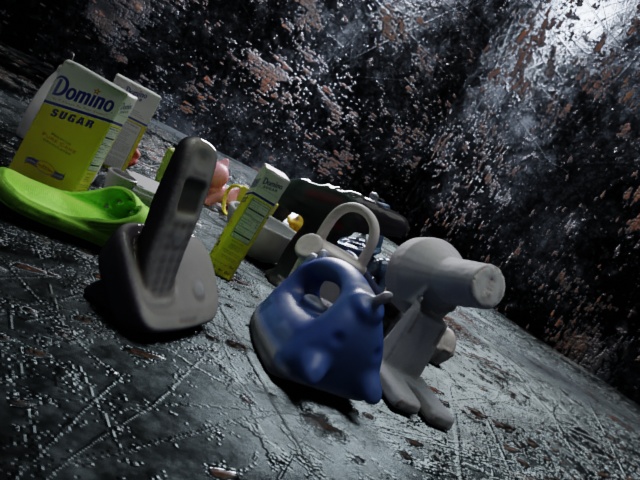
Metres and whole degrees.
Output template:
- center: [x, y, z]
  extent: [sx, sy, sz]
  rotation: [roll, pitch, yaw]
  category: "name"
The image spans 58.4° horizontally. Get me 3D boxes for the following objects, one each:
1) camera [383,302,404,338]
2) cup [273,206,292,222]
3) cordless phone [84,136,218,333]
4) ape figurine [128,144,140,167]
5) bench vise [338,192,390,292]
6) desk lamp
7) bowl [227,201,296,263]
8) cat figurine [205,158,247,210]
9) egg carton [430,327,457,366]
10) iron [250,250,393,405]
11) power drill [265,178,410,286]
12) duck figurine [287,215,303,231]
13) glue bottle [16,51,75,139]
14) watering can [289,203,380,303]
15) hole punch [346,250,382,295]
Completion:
- center: [0.126, 0.140, 0.923]
  extent: [0.143, 0.101, 0.137]
  rotation: [32, 7, 22]
  category: "camera"
- center: [-0.114, -0.070, 1.490]
  extent: [0.091, 0.095, 0.118]
  rotation: [34, 8, 31]
  category: "cup"
- center: [-0.130, -0.004, 0.564]
  extent: [0.094, 0.185, 0.148]
  rotation: [31, 7, 15]
  category: "cordless phone"
- center: [-0.414, -0.201, 1.218]
  extent: [0.078, 0.092, 0.076]
  rotation: [24, 9, -39]
  category: "ape figurine"
- center: [0.119, 0.009, 1.346]
  extent: [0.208, 0.219, 0.121]
  rotation: [25, 8, -36]
  category: "bench vise"
- center: [0.154, 0.109, 0.788]
  extent: [0.118, 0.213, 0.202]
  rotation: [27, 7, -22]
  category: "desk lamp"
- center: [-0.113, -0.004, 1.094]
  extent: [0.167, 0.074, 0.167]
  rotation: [29, 7, -4]
  category: "bowl"
- center: [-0.233, -0.132, 1.353]
  extent: [0.128, 0.117, 0.067]
  rotation: [26, 7, -24]
  category: "cat figurine"
- center: [0.180, 0.169, 1.066]
  extent: [0.108, 0.069, 0.149]
  rotation: [22, 10, -47]
  category: "egg carton"
- center: [-0.002, 0.078, 0.677]
  extent: [0.119, 0.141, 0.257]
  rotation: [26, 8, -28]
  category: "iron"
- center: [0.009, 0.004, 0.982]
  extent: [0.229, 0.208, 0.076]
  rotation: [30, 7, 9]
  category: "power drill"
- center: [-0.050, -0.019, 1.421]
  extent: [0.104, 0.086, 0.077]
  rotation: [30, 7, 4]
  category: "duck figurine"
- center: [-0.474, -0.254, 1.013]
  extent: [0.037, 0.173, 0.078]
  rotation: [28, 7, -11]
  category: "glue bottle"
- center: [0.018, 0.034, 0.854]
  extent: [0.101, 0.194, 0.173]
  rotation: [30, 7, 7]
  category: "watering can"
- center: [0.081, 0.083, 1.191]
  extent: [0.101, 0.091, 0.108]
  rotation: [27, 7, -20]
  category: "hole punch"
